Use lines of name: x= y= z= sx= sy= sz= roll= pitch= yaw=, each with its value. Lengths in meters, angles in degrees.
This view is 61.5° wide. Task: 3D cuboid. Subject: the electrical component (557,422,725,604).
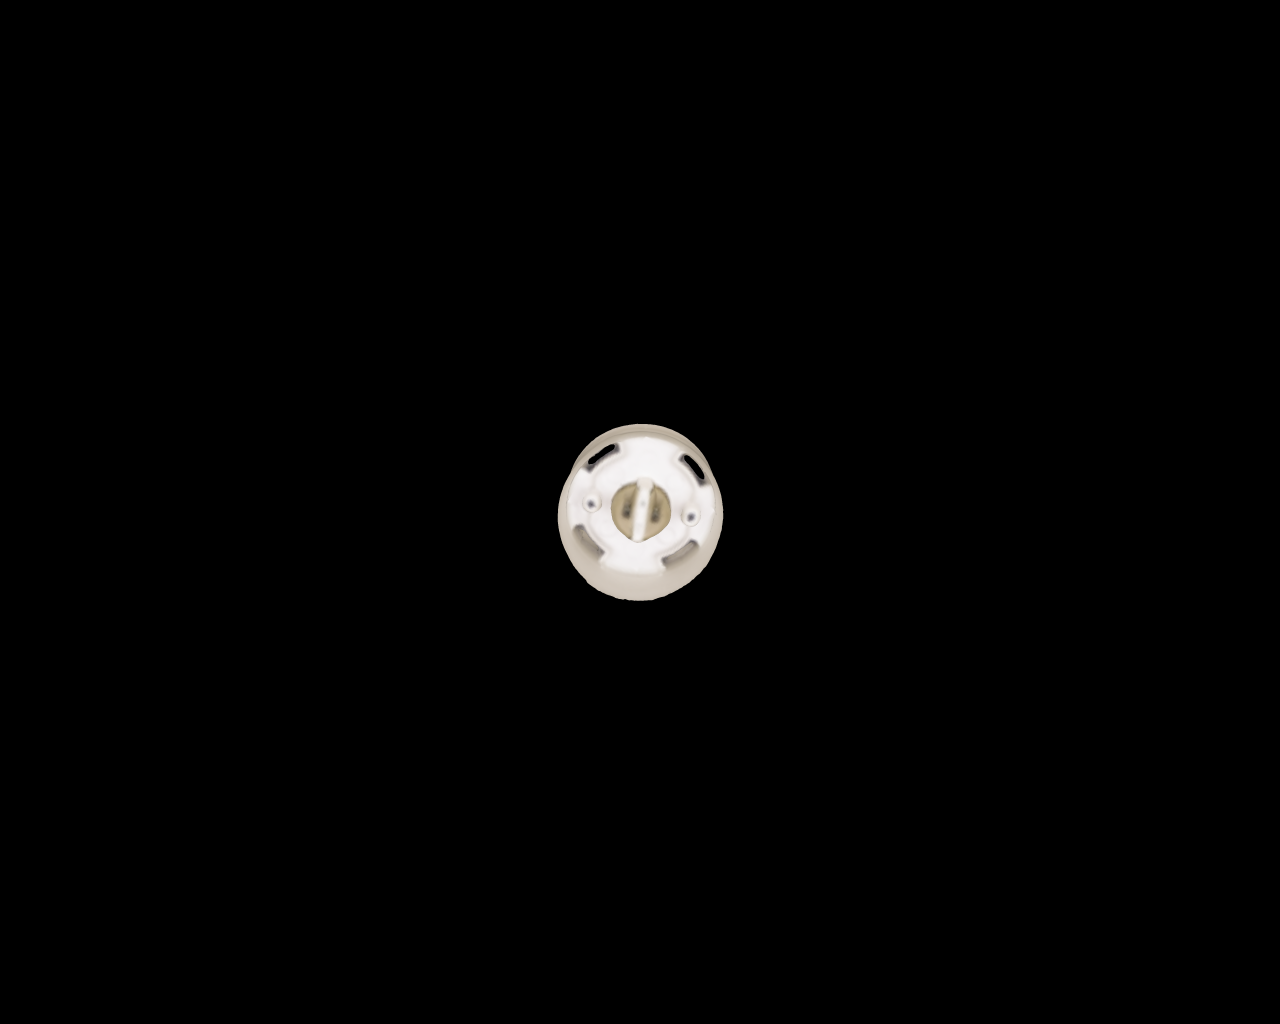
electrical component: x=0.001 y=-0.003 z=0.650 sx=0.099 sy=0.099 sz=0.064 roll=0 pitch=24 yaw=0
